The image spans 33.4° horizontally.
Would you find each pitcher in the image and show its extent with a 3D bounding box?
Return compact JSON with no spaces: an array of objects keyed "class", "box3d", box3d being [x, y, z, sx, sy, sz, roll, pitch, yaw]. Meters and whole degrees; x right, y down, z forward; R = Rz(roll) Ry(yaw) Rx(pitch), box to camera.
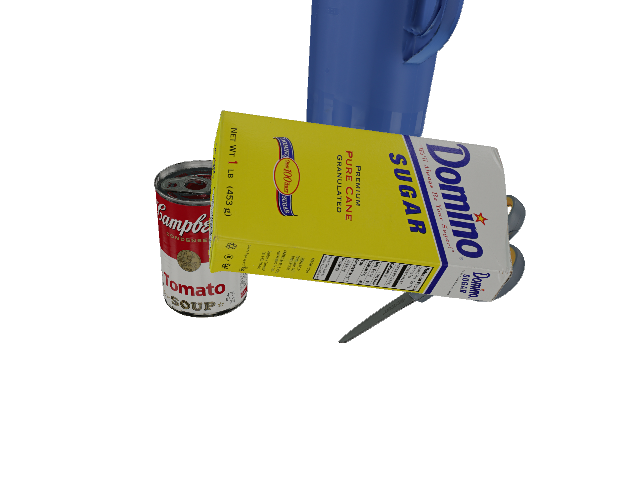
[{"class":"pitcher","box3d":[0.058,-0.209,0.940,0.145,0.243,0.149,8,15,7]}]

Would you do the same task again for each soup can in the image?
[{"class":"soup can","box3d":[-0.090,-0.001,0.812,0.068,0.102,0.068,1,31,-1]}]

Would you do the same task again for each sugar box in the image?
[{"class":"sugar box","box3d":[0.023,-0.020,0.637,0.176,0.093,0.048,5,-31,-8]}]

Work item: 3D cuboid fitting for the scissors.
[{"class":"scissors","box3d":[0.091,0.046,0.849,0.016,0.202,0.096,32,23,-30]}]
